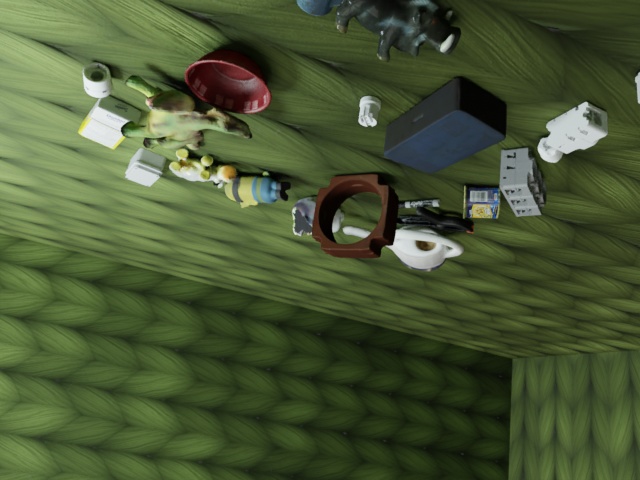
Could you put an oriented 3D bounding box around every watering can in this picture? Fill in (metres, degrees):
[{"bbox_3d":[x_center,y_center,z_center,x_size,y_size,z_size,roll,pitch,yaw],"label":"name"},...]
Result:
[{"bbox_3d":[0.256,0.012,1.551,0.348,0.105,0.221,8,163,19],"label":"watering can"}]

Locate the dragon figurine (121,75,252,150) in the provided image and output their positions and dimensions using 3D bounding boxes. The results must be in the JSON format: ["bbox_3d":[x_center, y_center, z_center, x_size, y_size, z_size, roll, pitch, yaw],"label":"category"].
[{"bbox_3d":[-0.257,-0.232,1.071,0.243,0.122,0.409,14,180,15],"label":"dragon figurine"}]

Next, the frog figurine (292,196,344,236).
[{"bbox_3d":[0.005,-0.075,1.487,0.161,0.124,0.135,-20,168,-33],"label":"frog figurine"}]
